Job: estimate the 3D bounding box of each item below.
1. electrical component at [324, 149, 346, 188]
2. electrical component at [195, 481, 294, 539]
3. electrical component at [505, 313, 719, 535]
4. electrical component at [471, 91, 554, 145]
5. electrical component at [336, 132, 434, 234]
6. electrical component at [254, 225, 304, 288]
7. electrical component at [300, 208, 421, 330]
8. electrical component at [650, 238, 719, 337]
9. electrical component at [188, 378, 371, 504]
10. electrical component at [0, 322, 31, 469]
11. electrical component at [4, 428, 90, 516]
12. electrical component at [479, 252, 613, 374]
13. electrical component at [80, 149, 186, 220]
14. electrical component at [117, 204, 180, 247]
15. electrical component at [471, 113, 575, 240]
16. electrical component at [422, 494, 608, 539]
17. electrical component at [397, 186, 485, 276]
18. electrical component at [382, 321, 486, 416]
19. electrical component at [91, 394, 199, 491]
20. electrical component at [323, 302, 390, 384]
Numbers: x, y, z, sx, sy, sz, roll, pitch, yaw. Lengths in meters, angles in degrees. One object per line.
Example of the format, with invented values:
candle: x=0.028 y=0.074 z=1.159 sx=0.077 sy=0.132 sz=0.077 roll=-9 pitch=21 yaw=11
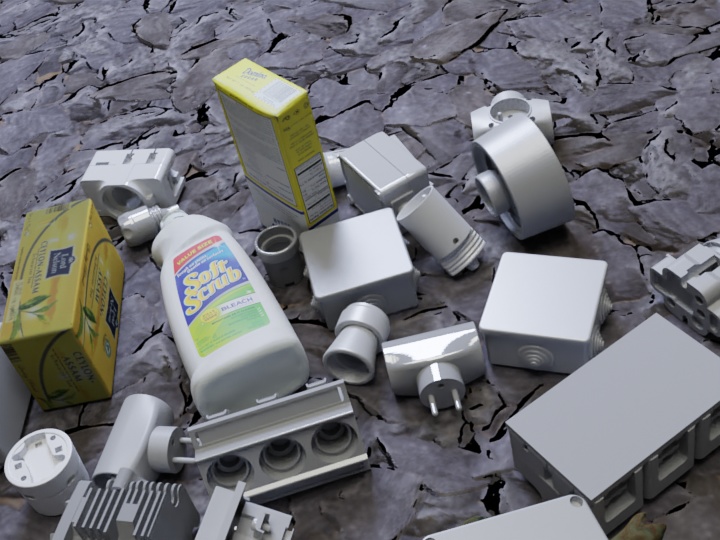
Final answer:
electrical component: x=-0.024 y=-0.101 z=1.073 sx=0.046 sy=0.040 sz=0.040 roll=-14 pitch=43 yaw=-7
electrical component: x=-0.092 y=0.221 z=0.746 sx=0.063 sy=0.078 sz=0.121 roll=18 pitch=49 yaw=2
electrical component: x=0.193 y=0.113 z=0.779 sx=0.150 sy=0.061 sz=0.089 roll=-32 pitch=46 yaw=-17
electrical component: x=0.150 y=-0.152 z=1.073 sx=0.077 sy=0.044 sz=0.079 roll=-8 pitch=43 yaw=8
electrical component: x=0.031 y=-0.079 z=1.019 sx=0.061 sy=0.061 sz=0.096 roll=-30 pitch=46 yaw=-15
electrical component: x=-0.072 y=-0.012 z=0.990 sx=0.040 sy=0.046 sz=0.040 roll=-8 pitch=44 yaw=8
electrical component: x=0.000 y=0.000 z=0.957 sx=0.100 sy=0.048 sz=0.099 roll=-16 pitch=44 yaw=0
electrical component: x=0.282 y=0.010 z=0.863 sx=0.057 sy=0.058 sz=0.078 roll=-33 pitch=46 yaw=-13
electrical component: x=-0.062 y=0.131 z=0.828 sx=0.121 sy=0.078 sz=0.063 roll=-17 pitch=22 yaw=-2
electrical component: x=-0.326 y=0.108 z=0.916 sx=0.057 sy=0.078 sz=0.113 roll=-11 pitch=44 yaw=9
electrical component: x=-0.248 y=0.163 z=0.860 sx=0.055 sy=0.047 sz=0.055 roll=-8 pitch=44 yaw=8
electrical component: x=0.152 y=0.036 z=0.878 sx=0.100 sy=0.048 sz=0.099 roll=6 pitch=48 yaw=21
electrical component: x=-0.235 y=-0.087 z=1.108 sx=0.089 sy=0.050 sz=0.055 roll=0 pitch=46 yaw=15
electrical component: x=-0.209 y=-0.049 z=1.074 sx=0.061 sy=0.035 sz=0.035 roll=-24 pitch=44 yaw=-13
electrical component: x=0.138 y=-0.078 z=0.960 sx=0.060 sy=0.108 sz=0.108 roll=-27 pitch=45 yaw=-3
electrical component: x=0.091 y=0.184 z=0.618 sx=0.113 sy=0.057 sz=0.078 roll=-12 pitch=47 yaw=-17
electrical component: x=0.076 y=-0.031 z=0.954 sx=0.043 sy=0.081 sz=0.043 roll=-42 pitch=12 yaw=11
electrical component: x=0.062 y=0.083 z=0.859 sx=0.077 sy=0.043 sz=0.079 roll=-13 pitch=44 yaw=2
electrical component: x=-0.165 y=0.143 z=0.861 sx=0.079 sy=0.043 sz=0.077 roll=0 pitch=46 yaw=15
electrical component: x=-0.002 y=0.061 z=0.898 sx=0.045 sy=0.045 sz=0.055 roll=5 pitch=47 yaw=20
